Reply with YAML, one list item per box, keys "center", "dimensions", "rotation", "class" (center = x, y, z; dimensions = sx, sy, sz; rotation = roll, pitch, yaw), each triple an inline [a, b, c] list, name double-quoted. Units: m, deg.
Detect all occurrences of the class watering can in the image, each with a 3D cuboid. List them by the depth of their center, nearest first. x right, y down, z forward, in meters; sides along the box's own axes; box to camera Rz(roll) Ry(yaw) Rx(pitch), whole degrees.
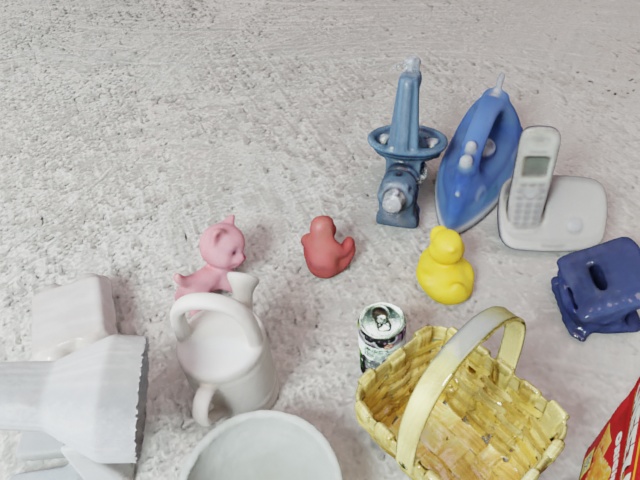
- center: [-0.108, 0.114, 0.640]
  dimensions: [0.101, 0.194, 0.172]
  rotation: [-11, 47, -4]
  class: "watering can"

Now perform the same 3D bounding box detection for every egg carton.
- center: [-0.317, 0.113, 0.746]
  dimensions: [0.107, 0.069, 0.150]
  rotation: [-18, 48, -11]
  class: "egg carton"

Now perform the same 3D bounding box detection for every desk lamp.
- center: [-0.250, 0.186, 0.574]
  dimensions: [0.203, 0.214, 0.118]
  rotation: [-7, 47, -1]
  class: "desk lamp"

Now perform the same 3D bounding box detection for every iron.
- center: [0.240, -0.136, 0.874]
  dimensions: [0.118, 0.142, 0.259]
  rotation: [16, 51, 19]
  class: "iron"

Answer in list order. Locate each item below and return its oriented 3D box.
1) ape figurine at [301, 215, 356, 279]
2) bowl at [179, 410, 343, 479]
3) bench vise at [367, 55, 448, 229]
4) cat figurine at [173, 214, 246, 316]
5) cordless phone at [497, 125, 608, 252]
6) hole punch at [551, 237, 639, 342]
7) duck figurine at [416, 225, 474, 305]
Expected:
- center: [0.007, 0.003, 0.802]
  dimensions: [0.077, 0.092, 0.076]
  rotation: [19, 52, 22]
  class: "ape figurine"
- center: [-0.057, 0.264, 0.579]
  dimensions: [0.167, 0.075, 0.167]
  rotation: [-3, 47, 3]
  class: "bowl"
- center: [0.134, -0.137, 0.831]
  dimensions: [0.121, 0.220, 0.207]
  rotation: [-6, 47, 1]
  class: "bench vise"
- center: [-0.146, 0.029, 0.774]
  dimensions: [0.067, 0.118, 0.128]
  rotation: [32, 57, 30]
  class: "cat figurine"
- center: [0.322, -0.071, 0.777]
  dimensions: [0.147, 0.185, 0.094]
  rotation: [-1, 47, 5]
  class: "cordless phone"
- center: [0.353, 0.059, 0.718]
  dimensions: [0.101, 0.091, 0.108]
  rotation: [-4, 47, 2]
  class: "hole punch"
- center: [0.170, 0.028, 0.768]
  dimensions: [0.077, 0.086, 0.104]
  rotation: [-9, 47, -3]
  class: "duck figurine"
